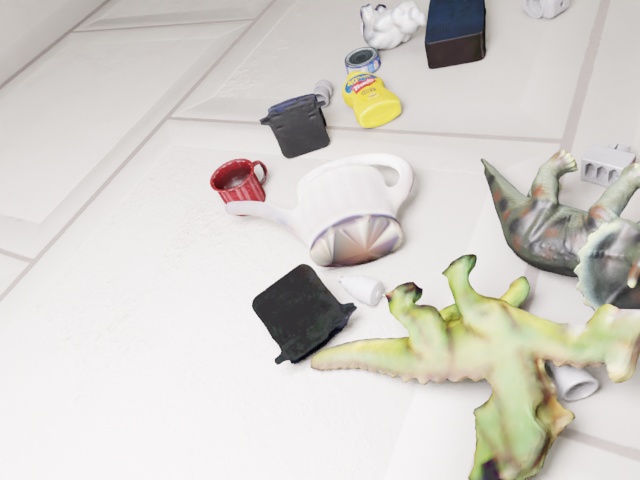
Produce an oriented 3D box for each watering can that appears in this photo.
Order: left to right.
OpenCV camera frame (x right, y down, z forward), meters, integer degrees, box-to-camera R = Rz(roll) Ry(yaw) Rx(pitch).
[{"bbox_3d":[0.003,-0.045,0.887,0.347,0.230,0.102,-18,-44,6],"label":"watering can"}]

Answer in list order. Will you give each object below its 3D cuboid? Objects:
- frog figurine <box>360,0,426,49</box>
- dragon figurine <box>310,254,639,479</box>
[{"bbox_3d":[0.184,-0.511,1.234,0.161,0.121,0.137,27,15,34],"label":"frog figurine"},{"bbox_3d":[0.178,0.164,0.623,0.407,0.249,0.120,-31,-46,18],"label":"dragon figurine"}]
